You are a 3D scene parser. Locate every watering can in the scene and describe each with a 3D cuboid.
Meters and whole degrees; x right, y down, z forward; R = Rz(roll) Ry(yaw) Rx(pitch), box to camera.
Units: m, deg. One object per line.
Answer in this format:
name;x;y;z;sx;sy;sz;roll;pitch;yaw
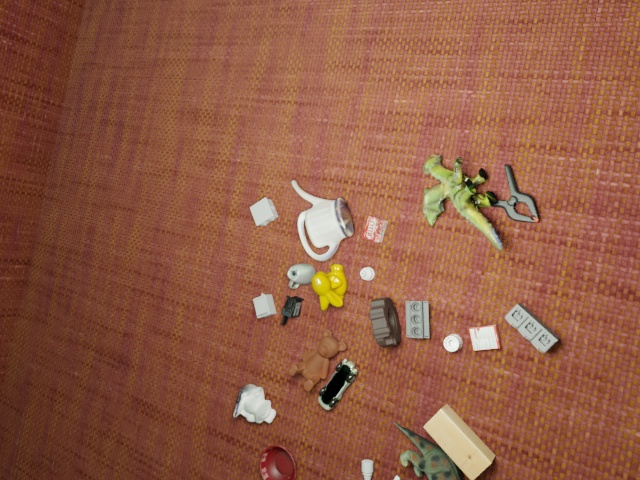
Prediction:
watering can;0.006;-0.098;1.951;0.223;0.103;0.352;-20;74;23

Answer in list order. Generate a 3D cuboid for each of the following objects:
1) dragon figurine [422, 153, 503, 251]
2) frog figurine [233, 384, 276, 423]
dragon figurine;0.449;-0.123;1.730;0.239;0.122;0.416;-34;62;48
frog figurine;-0.247;0.640;2.005;0.159;0.122;0.138;15;82;-8
